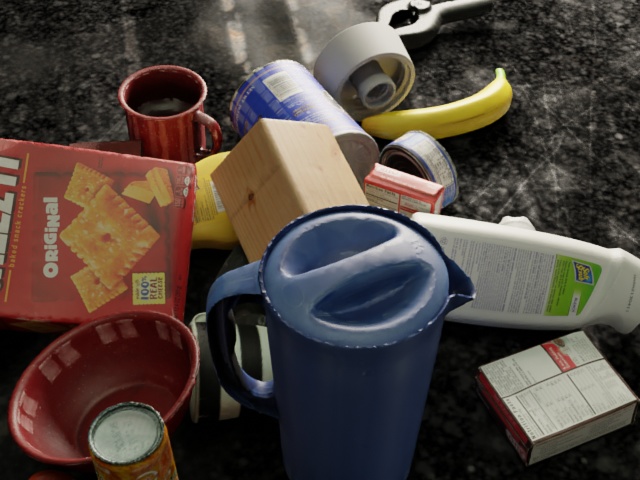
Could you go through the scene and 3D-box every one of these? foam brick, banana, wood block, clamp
[{"bbox_3d":[-0.219,-0.066,1.101,0.078,0.053,0.051,-4,46,-4],"label":"foam brick"},{"bbox_3d":[0.145,-0.142,1.196,0.197,0.037,0.070,-21,33,-21],"label":"banana"},{"bbox_3d":[-0.007,0.001,0.956,0.090,0.091,0.206,0,56,-45],"label":"wood block"},{"bbox_3d":[0.135,-0.279,1.326,0.120,0.039,0.171,21,53,26],"label":"clamp"}]

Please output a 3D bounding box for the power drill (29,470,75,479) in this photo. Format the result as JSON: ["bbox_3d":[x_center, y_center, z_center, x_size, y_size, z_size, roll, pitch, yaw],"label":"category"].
[{"bbox_3d":[-0.146,0.254,0.785,0.187,0.057,0.184,1,45,0],"label":"power drill"}]

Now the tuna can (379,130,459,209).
[{"bbox_3d":[0.099,-0.066,1.083,0.033,0.086,0.086,-32,54,-26],"label":"tuna can"}]

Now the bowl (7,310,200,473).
[{"bbox_3d":[-0.165,0.131,0.859,0.162,0.055,0.162,-11,38,9],"label":"bowl"}]

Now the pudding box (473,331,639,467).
[{"bbox_3d":[0.203,0.134,0.923,0.113,0.039,0.090,-18,49,-16],"label":"pudding box"}]

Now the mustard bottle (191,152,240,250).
[{"bbox_3d":[-0.156,-0.024,1.050,0.191,0.058,0.096,-12,77,-12],"label":"mustard bottle"}]

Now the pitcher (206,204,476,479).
[{"bbox_3d":[0.013,0.101,0.808,0.149,0.243,0.144,34,54,28],"label":"pitcher"}]

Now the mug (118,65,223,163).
[{"bbox_3d":[-0.154,-0.123,1.137,0.117,0.081,0.093,21,49,18],"label":"mug"}]

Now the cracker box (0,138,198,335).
[{"bbox_3d":[-0.223,0.001,0.957,0.213,0.072,0.164,7,72,-10],"label":"cracker box"}]

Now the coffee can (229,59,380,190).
[{"bbox_3d":[-0.018,-0.108,1.110,0.102,0.103,0.140,-22,50,-21],"label":"coffee can"}]

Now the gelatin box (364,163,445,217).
[{"bbox_3d":[0.080,-0.026,1.040,0.073,0.089,0.030,20,49,18],"label":"gelatin box"}]

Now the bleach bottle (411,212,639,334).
[{"bbox_3d":[0.200,0.044,0.983,0.251,0.102,0.068,11,10,1],"label":"bleach bottle"}]
